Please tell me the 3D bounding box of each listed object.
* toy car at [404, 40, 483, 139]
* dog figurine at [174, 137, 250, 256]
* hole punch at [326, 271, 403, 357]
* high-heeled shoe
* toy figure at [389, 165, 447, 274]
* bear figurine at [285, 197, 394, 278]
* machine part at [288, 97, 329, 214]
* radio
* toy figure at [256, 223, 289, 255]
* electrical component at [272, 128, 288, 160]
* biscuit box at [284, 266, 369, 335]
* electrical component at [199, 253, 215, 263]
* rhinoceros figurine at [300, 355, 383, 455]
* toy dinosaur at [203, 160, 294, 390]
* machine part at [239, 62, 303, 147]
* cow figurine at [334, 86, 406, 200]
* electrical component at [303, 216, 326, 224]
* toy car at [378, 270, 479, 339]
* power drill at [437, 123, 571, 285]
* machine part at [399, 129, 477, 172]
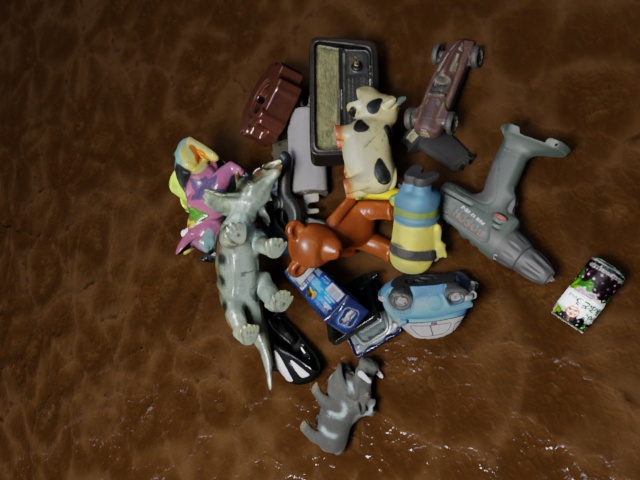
[{"bbox_3d":[0.216,-0.268,0.934,0.089,0.053,0.202,16,77,33],"label":"toy car"},{"bbox_3d":[-0.247,-0.075,1.090,0.191,0.108,0.219,30,86,-3],"label":"dog figurine"},{"bbox_3d":[0.076,0.137,0.967,0.142,0.092,0.116,-38,37,23],"label":"hole punch"},{"bbox_3d":[-0.084,0.160,1.032,0.145,0.086,0.248,-19,91,47],"label":"high-heeled shoe"},{"bbox_3d":[0.157,-0.029,0.894,0.082,0.089,0.179,-123,24,-57],"label":"toy figure"},{"bbox_3d":[0.038,-0.003,0.925,0.132,0.196,0.120,15,117,34],"label":"bear figurine"},{"bbox_3d":[-0.025,-0.170,1.062,0.079,0.079,0.243,-7,81,29],"label":"machine part"},{"bbox_3d":[0.045,-0.256,1.006,0.131,0.073,0.229,0,82,-3],"label":"radio"},{"bbox_3d":[-0.111,-0.003,1.100,0.155,0.057,0.064,9,82,35],"label":"toy figure"},{"bbox_3d":[-0.072,-0.187,1.123,0.063,0.021,0.094,-15,76,28],"label":"electrical component"},{"bbox_3d":[0.007,0.091,0.960,0.059,0.062,0.203,-50,32,1],"label":"biscuit box"},{"bbox_3d":[-0.219,-0.007,1.166,0.075,0.047,0.119,1,83,29],"label":"electrical component"},{"bbox_3d":[0.043,0.291,0.960,0.112,0.073,0.190,28,98,31],"label":"rhinoceros figurine"},{"bbox_3d":[-0.139,0.056,0.985,0.192,0.131,0.404,-149,60,-62],"label":"toy dinosaur"},{"bbox_3d":[-0.103,-0.276,1.090,0.179,0.056,0.179,-43,34,39],"label":"machine part"},{"bbox_3d":[0.090,-0.172,0.917,0.127,0.085,0.195,-7,78,1],"label":"cow figurine"},{"bbox_3d":[-0.001,-0.004,1.039,0.102,0.045,0.078,12,98,29],"label":"electrical component"},{"bbox_3d":[0.184,0.111,0.898,0.162,0.109,0.102,-5,104,18],"label":"toy car"},{"bbox_3d":[0.313,-0.067,0.860,0.232,0.086,0.207,34,108,32],"label":"power drill"},{"bbox_3d":[0.208,-0.169,0.952,0.139,0.039,0.084,43,96,30],"label":"machine part"}]
